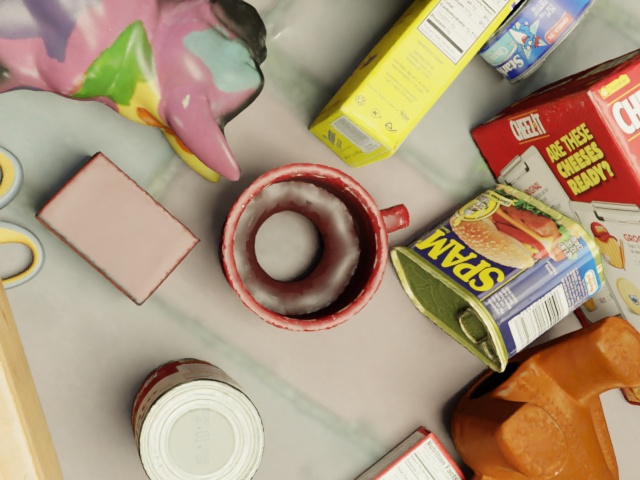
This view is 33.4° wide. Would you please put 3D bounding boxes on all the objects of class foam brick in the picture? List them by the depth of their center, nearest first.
[{"bbox_3d":[-0.117,-0.007,0.615,0.078,0.053,0.051,42,82,-12],"label":"foam brick"}]

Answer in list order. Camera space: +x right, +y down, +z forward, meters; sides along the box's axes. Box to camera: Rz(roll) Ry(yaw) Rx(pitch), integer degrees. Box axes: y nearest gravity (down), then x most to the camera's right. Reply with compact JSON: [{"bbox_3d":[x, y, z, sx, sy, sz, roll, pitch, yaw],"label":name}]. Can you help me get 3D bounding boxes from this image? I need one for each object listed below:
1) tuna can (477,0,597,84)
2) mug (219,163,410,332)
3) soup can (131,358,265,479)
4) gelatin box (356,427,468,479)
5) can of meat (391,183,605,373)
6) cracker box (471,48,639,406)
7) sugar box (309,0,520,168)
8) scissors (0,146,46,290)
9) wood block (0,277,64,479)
[{"bbox_3d":[0.134,-0.139,0.653,0.033,0.086,0.086,39,82,-7],"label":"tuna can"},{"bbox_3d":[-0.004,0.001,0.624,0.117,0.081,0.093,-20,93,-11],"label":"mug"},{"bbox_3d":[-0.070,0.105,0.599,0.068,0.102,0.068,0,89,-12],"label":"soup can"},{"bbox_3d":[0.054,0.172,0.660,0.089,0.030,0.073,-38,95,-10],"label":"gelatin box"},{"bbox_3d":[0.106,0.018,0.638,0.084,0.102,0.057,-34,127,-13],"label":"can of meat"},{"bbox_3d":[0.196,0.001,0.624,0.072,0.164,0.213,-32,96,-13],"label":"cracker box"},{"bbox_3d":[0.070,-0.125,0.637,0.048,0.093,0.176,38,81,-9],"label":"sugar box"},{"bbox_3d":[-0.257,-0.018,0.607,0.201,0.016,0.096,9,86,-11],"label":"scissors"},{"bbox_3d":[-0.198,0.099,0.570,0.090,0.090,0.206,-16,98,-9],"label":"wood block"}]
